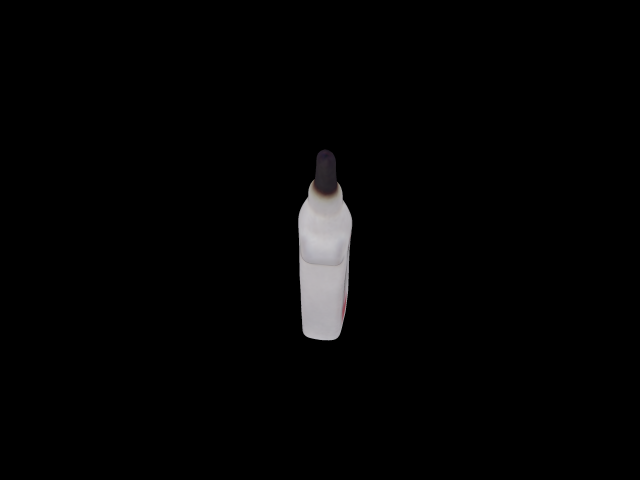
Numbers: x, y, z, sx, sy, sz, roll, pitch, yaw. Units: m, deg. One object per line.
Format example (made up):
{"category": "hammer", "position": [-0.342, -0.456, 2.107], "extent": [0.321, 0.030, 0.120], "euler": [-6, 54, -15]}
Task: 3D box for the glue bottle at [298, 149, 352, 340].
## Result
{"category": "glue bottle", "position": [0.004, 0.001, 0.400], "extent": [0.037, 0.173, 0.078], "euler": [3, 55, 2]}
